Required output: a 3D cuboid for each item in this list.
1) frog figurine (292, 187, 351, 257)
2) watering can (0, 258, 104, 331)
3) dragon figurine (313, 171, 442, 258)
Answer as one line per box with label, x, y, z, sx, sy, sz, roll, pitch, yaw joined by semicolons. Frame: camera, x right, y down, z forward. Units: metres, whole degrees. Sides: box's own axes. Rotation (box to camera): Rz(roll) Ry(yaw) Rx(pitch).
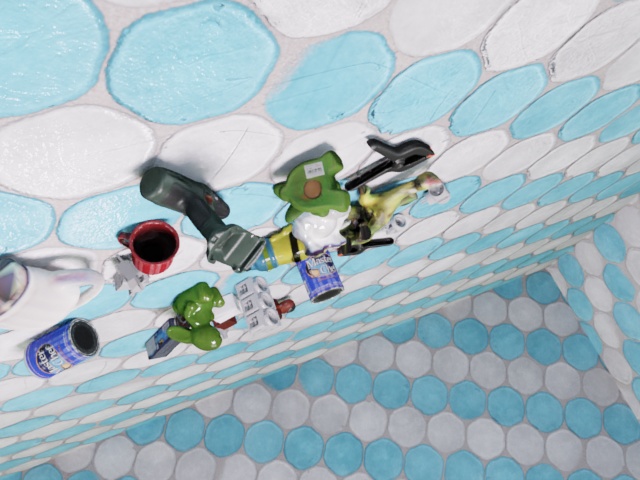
frog figurine;0.004;-0.060;1.184;0.138;0.125;0.156;-6;118;-18
watering can;-0.592;0.131;0.982;0.347;0.106;0.221;-25;158;7
dragon figurine;0.152;-0.065;1.304;0.245;0.123;0.404;-19;169;-34
